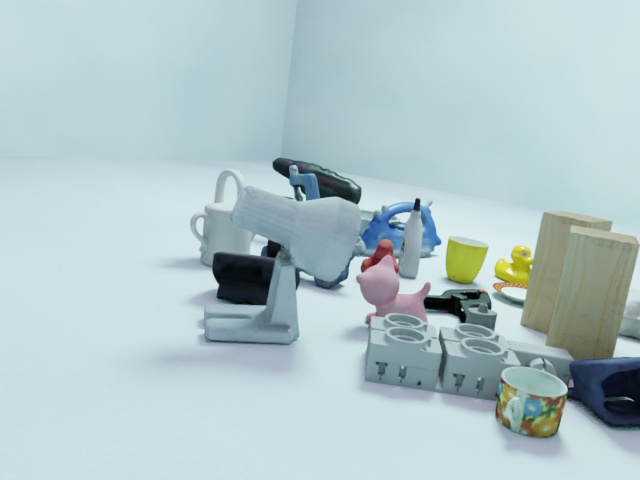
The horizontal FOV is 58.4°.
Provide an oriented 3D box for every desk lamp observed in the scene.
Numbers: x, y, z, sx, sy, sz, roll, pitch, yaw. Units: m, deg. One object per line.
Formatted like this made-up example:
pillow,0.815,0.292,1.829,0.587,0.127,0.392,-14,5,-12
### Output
desk lamp,-0.055,0.033,0.817,0.203,0.213,0.117,4,13,-15

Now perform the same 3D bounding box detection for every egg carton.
egg carton,0.600,0.139,1.057,0.107,0.069,0.151,17,15,38

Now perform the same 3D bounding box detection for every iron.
iron,0.196,-0.034,1.450,0.259,0.141,0.118,-2,15,-38

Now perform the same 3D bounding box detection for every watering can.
watering can,-0.180,-0.048,1.165,0.100,0.194,0.173,13,14,26

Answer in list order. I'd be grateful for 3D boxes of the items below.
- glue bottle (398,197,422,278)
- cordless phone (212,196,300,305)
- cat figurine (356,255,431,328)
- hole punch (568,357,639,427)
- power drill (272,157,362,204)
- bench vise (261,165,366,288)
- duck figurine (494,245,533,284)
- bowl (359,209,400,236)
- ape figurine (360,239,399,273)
glue bottle,0.202,-0.008,1.255,0.037,0.173,0.078,6,12,-7
cordless phone,-0.102,0.012,0.956,0.147,0.185,0.094,8,12,2
cat figurine,0.114,0.085,0.906,0.128,0.118,0.067,6,12,-4
hole punch,0.378,0.173,0.719,0.109,0.091,0.101,4,13,-15
power drill,-0.018,-0.084,1.395,0.229,0.208,0.076,10,12,12
bench vise,-0.008,-0.029,1.118,0.207,0.220,0.121,8,12,5
duck figurine,0.459,0.053,1.333,0.078,0.086,0.104,-2,15,-37
bowl,0.135,-0.035,1.578,0.167,0.075,0.167,7,12,-1
ape figurine,0.126,0.044,1.167,0.077,0.092,0.076,15,14,31
